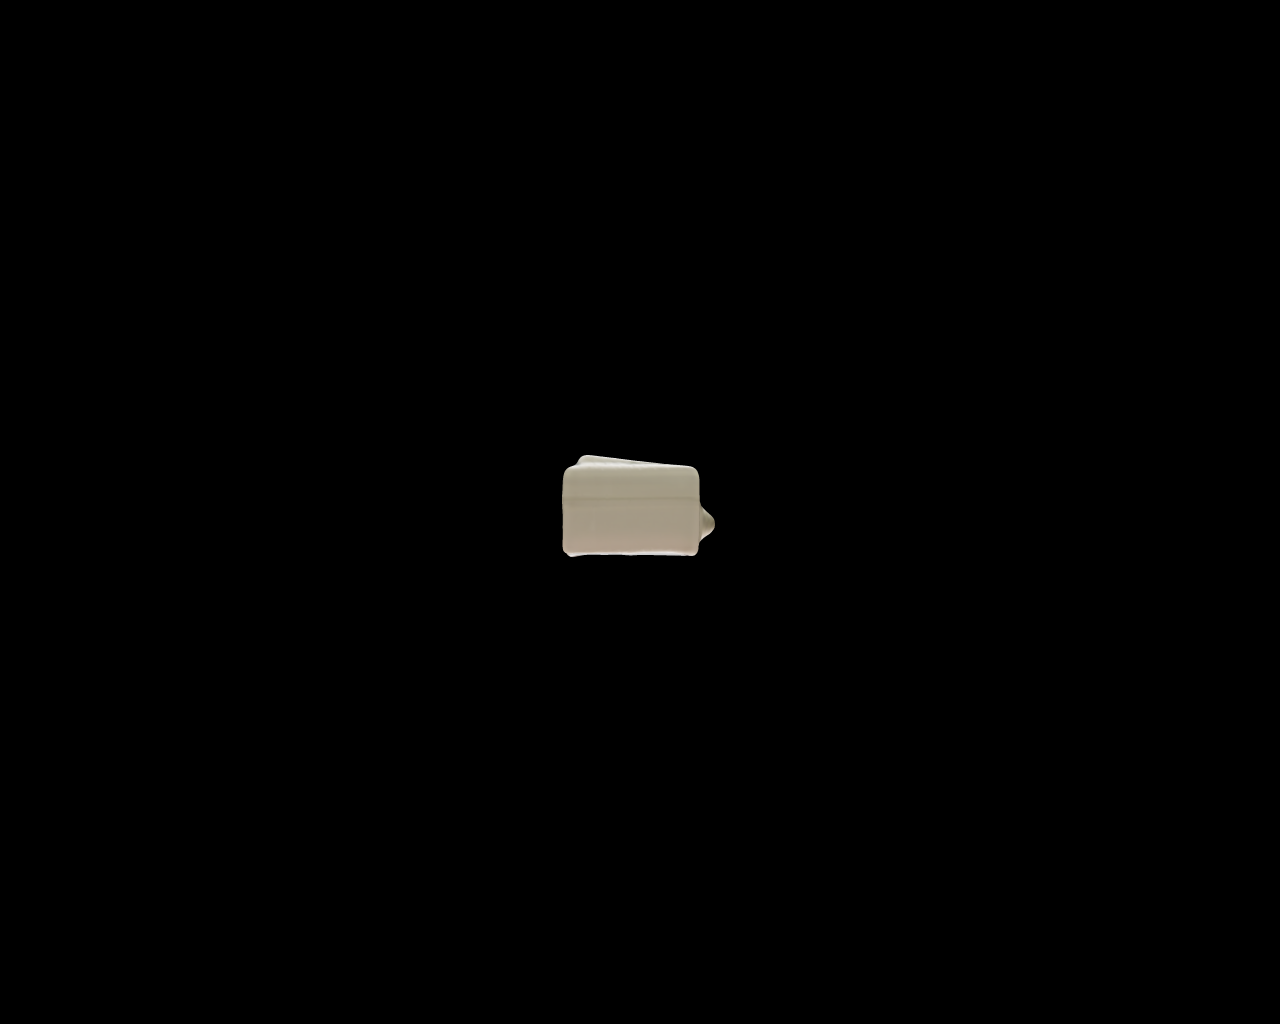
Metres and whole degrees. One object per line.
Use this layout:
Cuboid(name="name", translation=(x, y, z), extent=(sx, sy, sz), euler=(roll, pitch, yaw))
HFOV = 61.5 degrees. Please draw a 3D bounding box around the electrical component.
Cuboid(name="electrical component", translation=(0.001, -0.003, 0.650), extent=(0.096, 0.061, 0.061), euler=(0, -4, -2))
